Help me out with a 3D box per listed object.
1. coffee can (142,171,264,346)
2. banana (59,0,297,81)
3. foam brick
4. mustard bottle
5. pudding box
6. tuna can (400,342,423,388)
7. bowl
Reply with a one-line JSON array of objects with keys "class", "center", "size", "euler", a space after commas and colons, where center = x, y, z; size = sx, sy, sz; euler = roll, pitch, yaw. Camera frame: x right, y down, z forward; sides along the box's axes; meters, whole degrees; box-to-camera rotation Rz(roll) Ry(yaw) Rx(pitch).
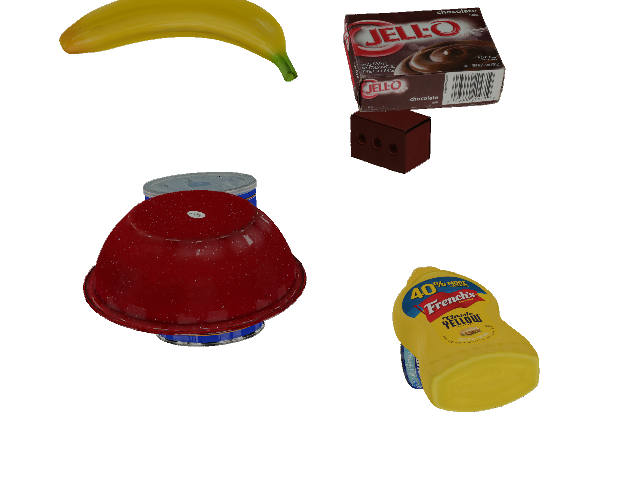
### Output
[{"class": "coffee can", "center": [-0.106, 0.015, 0.981], "size": [0.103, 0.140, 0.103], "euler": [-3, 14, 0]}, {"class": "banana", "center": [-0.114, -0.177, 0.888], "size": [0.198, 0.069, 0.037], "euler": [6, -34, 0]}, {"class": "foam brick", "center": [0.078, -0.115, 1.187], "size": [0.078, 0.053, 0.051], "euler": [21, 37, 35]}, {"class": "mustard bottle", "center": [0.117, 0.076, 0.954], "size": [0.096, 0.058, 0.192], "euler": [-12, 28, -7]}, {"class": "pudding box", "center": [0.078, -0.142, 0.834], "size": [0.113, 0.039, 0.090], "euler": [-3, 44, -6]}, {"class": "tuna can", "center": [0.123, 0.131, 1.247], "size": [0.034, 0.086, 0.086], "euler": [-5, -2, 24]}, {"class": "bowl", "center": [-0.090, 0.006, 0.766], "size": [0.162, 0.055, 0.162], "euler": [0, 25, 0]}]
